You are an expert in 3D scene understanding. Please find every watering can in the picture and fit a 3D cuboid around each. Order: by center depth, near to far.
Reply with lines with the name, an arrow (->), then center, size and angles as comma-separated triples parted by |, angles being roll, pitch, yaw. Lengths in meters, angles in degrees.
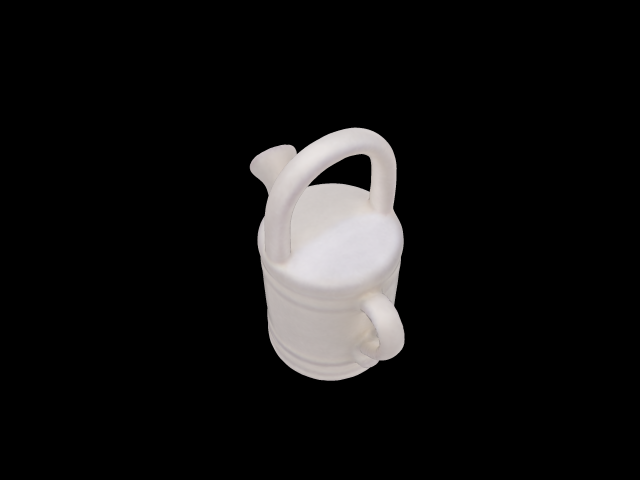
watering can -> 0.002, 0.002, 0.399 | 0.172, 0.194, 0.101 | 31, 55, 25
